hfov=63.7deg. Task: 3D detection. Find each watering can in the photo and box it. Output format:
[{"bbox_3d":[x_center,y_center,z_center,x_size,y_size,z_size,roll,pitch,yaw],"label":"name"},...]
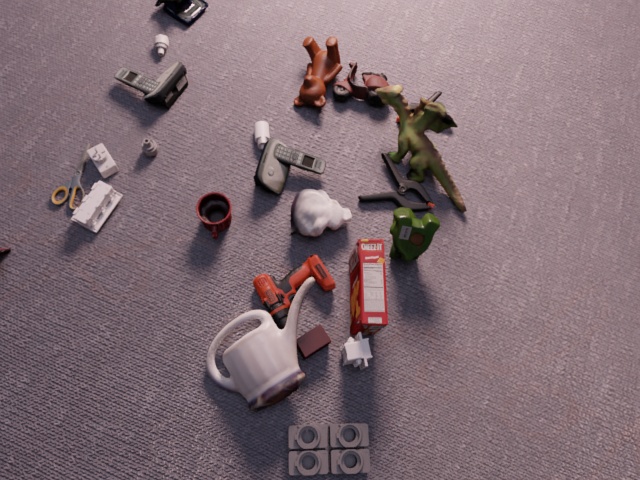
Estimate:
[{"bbox_3d":[-0.112,0.260,1.234,0.346,0.103,0.226,-35,76,6],"label":"watering can"}]

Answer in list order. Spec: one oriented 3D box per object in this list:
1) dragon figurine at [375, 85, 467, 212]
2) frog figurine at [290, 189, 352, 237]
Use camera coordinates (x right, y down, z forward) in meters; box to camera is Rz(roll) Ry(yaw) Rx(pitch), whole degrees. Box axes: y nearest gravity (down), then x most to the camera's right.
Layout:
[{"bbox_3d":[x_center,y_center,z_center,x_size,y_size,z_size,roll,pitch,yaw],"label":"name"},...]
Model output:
[{"bbox_3d":[0.302,-0.276,1.431,0.123,0.238,0.414,-38,75,-21],"label":"dragon figurine"},{"bbox_3d":[0.004,-0.070,1.389,0.159,0.120,0.141,6,50,10],"label":"frog figurine"}]
